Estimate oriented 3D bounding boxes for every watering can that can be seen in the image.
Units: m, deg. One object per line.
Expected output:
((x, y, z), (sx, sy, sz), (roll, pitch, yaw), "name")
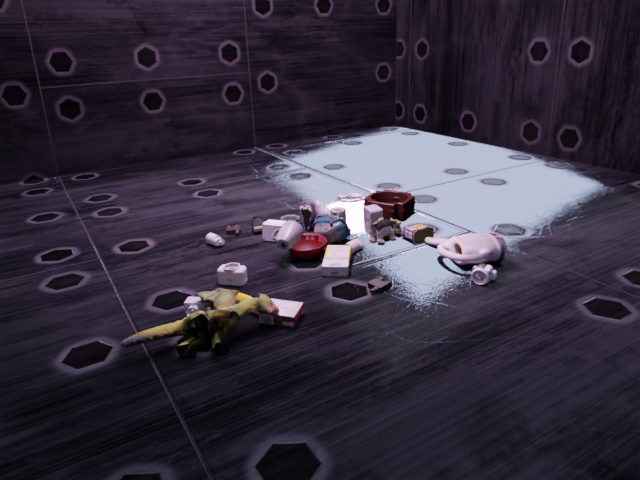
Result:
((0.524, 0.023, 1.856), (0.224, 0.103, 0.351), (-4, 13, -8), "watering can")

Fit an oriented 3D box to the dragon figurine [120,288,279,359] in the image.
((-0.321, 0.210, 1.441), (0.410, 0.120, 0.246), (-3, 19, 0), "dragon figurine")

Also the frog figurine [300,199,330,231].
((0.007, -0.111, 2.214), (0.160, 0.120, 0.140), (-6, 53, -35), "frog figurine")
